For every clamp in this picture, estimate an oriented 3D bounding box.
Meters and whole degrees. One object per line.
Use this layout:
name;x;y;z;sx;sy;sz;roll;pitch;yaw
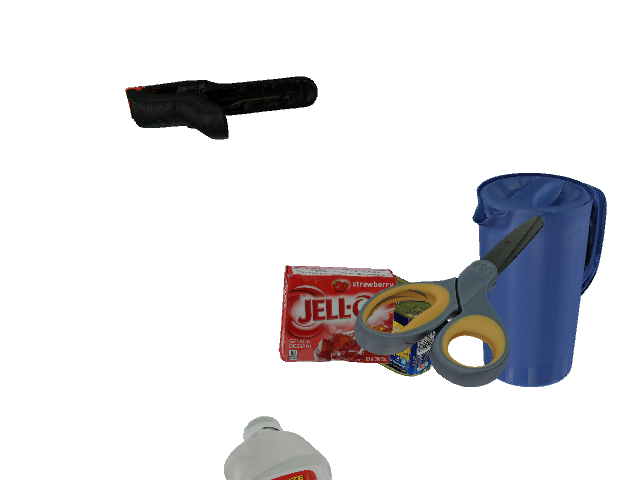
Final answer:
clamp;-0.089;-0.114;0.876;0.120;0.039;0.172;-17;22;-40

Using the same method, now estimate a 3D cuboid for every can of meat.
can of meat;0.084;0.095;1.200;0.102;0.084;0.057;26;33;35

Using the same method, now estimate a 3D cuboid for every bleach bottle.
bleach bottle;-0.028;0.211;0.718;0.102;0.068;0.251;-9;32;-8

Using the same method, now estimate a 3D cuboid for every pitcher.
pitcher;0.262;0.046;1.283;0.149;0.243;0.145;4;24;14

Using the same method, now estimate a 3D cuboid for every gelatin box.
gelatin box;0.013;0.060;0.855;0.089;0.073;0.030;2;13;-8

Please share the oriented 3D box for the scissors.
scissors;0.107;0.034;0.649;0.201;0.016;0.096;-21;44;-37
